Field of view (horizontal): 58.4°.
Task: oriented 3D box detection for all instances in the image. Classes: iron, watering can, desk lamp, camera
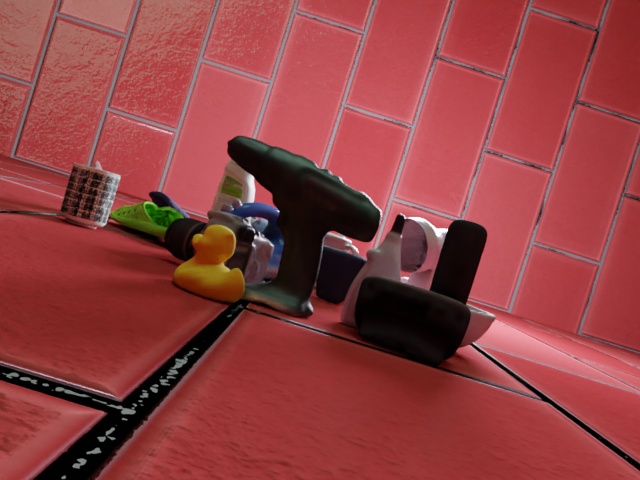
[{"bbox_3d":[-0.133,-0.011,1.073,0.118,0.141,0.259,18,1,36],"label":"iron"},{"bbox_3d":[0.010,0.004,1.223,0.172,0.194,0.101,18,1,16],"label":"watering can"},{"bbox_3d":[0.241,0.065,1.291,0.204,0.213,0.117,17,1,-39],"label":"desk lamp"},{"bbox_3d":[-0.163,0.004,0.904,0.136,0.101,0.144,18,1,28],"label":"camera"}]

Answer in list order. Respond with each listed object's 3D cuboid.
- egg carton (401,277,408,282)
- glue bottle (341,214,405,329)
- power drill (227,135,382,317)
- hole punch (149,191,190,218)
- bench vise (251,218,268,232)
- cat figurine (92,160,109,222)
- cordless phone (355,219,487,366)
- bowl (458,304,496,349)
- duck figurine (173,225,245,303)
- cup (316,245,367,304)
[{"bbox_3d":[0.254,0.142,1.464,0.150,0.069,0.107,18,1,15],"label":"egg carton"},{"bbox_3d":[0.089,0.046,0.816,0.078,0.173,0.037,17,1,-11],"label":"glue bottle"},{"bbox_3d":[-0.042,-0.013,0.772,0.229,0.208,0.075,17,1,0],"label":"power drill"},{"bbox_3d":[-0.378,-0.067,1.429,0.108,0.091,0.101,18,1,44],"label":"hole punch"},{"bbox_3d":[-0.076,-0.039,1.369,0.207,0.220,0.121,17,1,0],"label":"bench vise"},{"bbox_3d":[-0.441,-0.096,1.127,0.067,0.118,0.127,17,1,-13],"label":"cat figurine"},{"bbox_3d":[0.131,0.054,0.743,0.147,0.185,0.094,17,1,7],"label":"cordless phone"},{"bbox_3d":[0.180,0.125,0.888,0.167,0.075,0.167,17,1,0],"label":"bowl"},{"bbox_3d":[-0.129,0.025,0.706,0.104,0.086,0.078,18,1,41],"label":"duck figurine"},{"bbox_3d":[0.041,0.069,1.033,0.118,0.095,0.091,17,1,-10],"label":"cup"}]
